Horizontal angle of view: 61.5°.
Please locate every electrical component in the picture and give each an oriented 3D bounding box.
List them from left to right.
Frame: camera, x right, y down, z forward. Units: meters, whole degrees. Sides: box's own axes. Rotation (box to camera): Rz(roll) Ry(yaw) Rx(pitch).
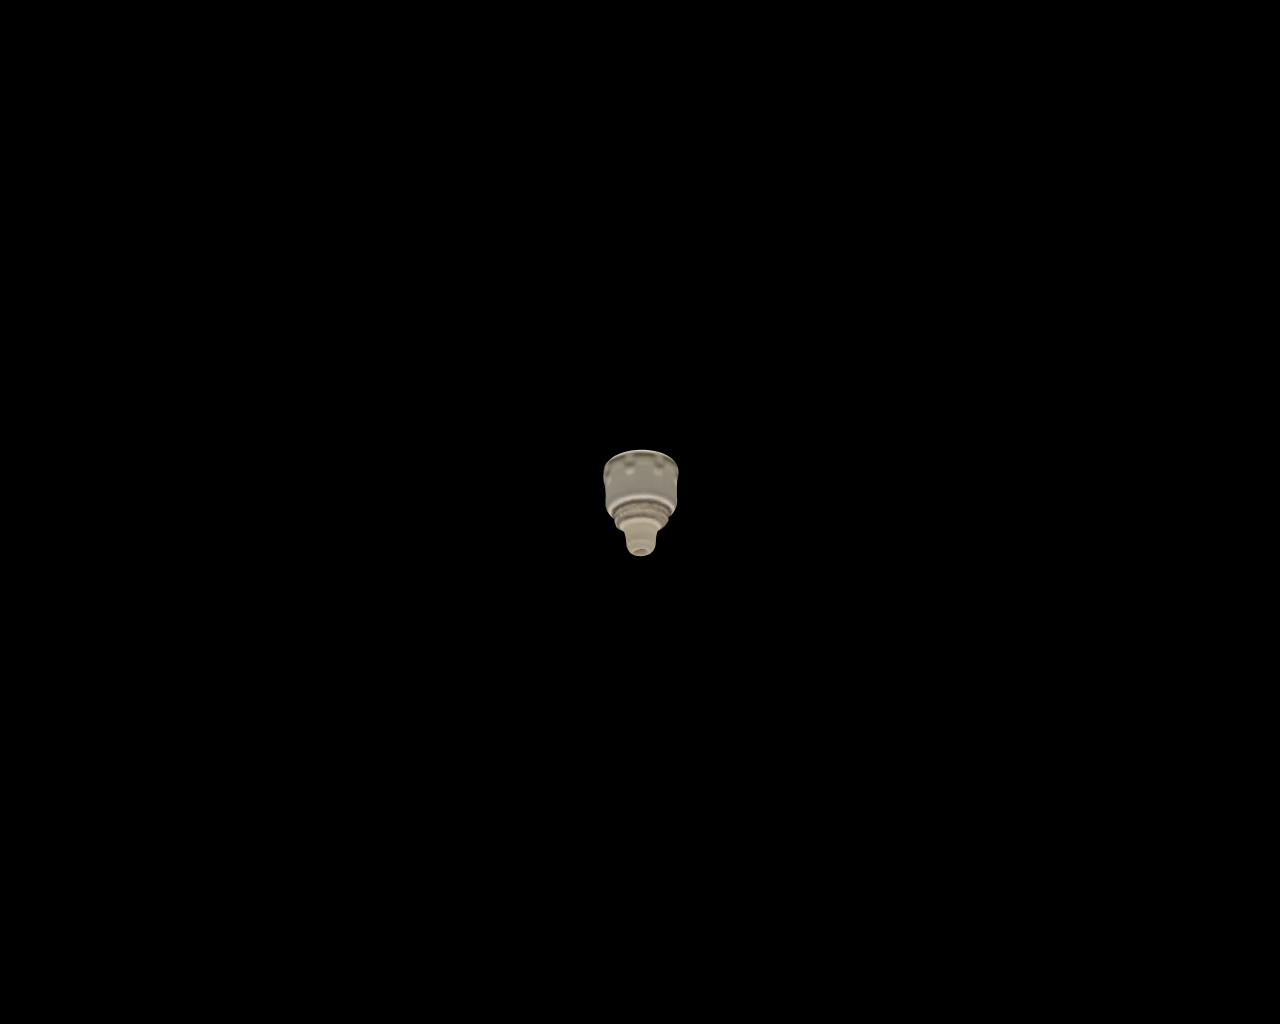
[{"bbox_3d":[0.001,-0.003,0.650,0.048,0.062,0.048,0,-26,0],"label":"electrical component"}]
